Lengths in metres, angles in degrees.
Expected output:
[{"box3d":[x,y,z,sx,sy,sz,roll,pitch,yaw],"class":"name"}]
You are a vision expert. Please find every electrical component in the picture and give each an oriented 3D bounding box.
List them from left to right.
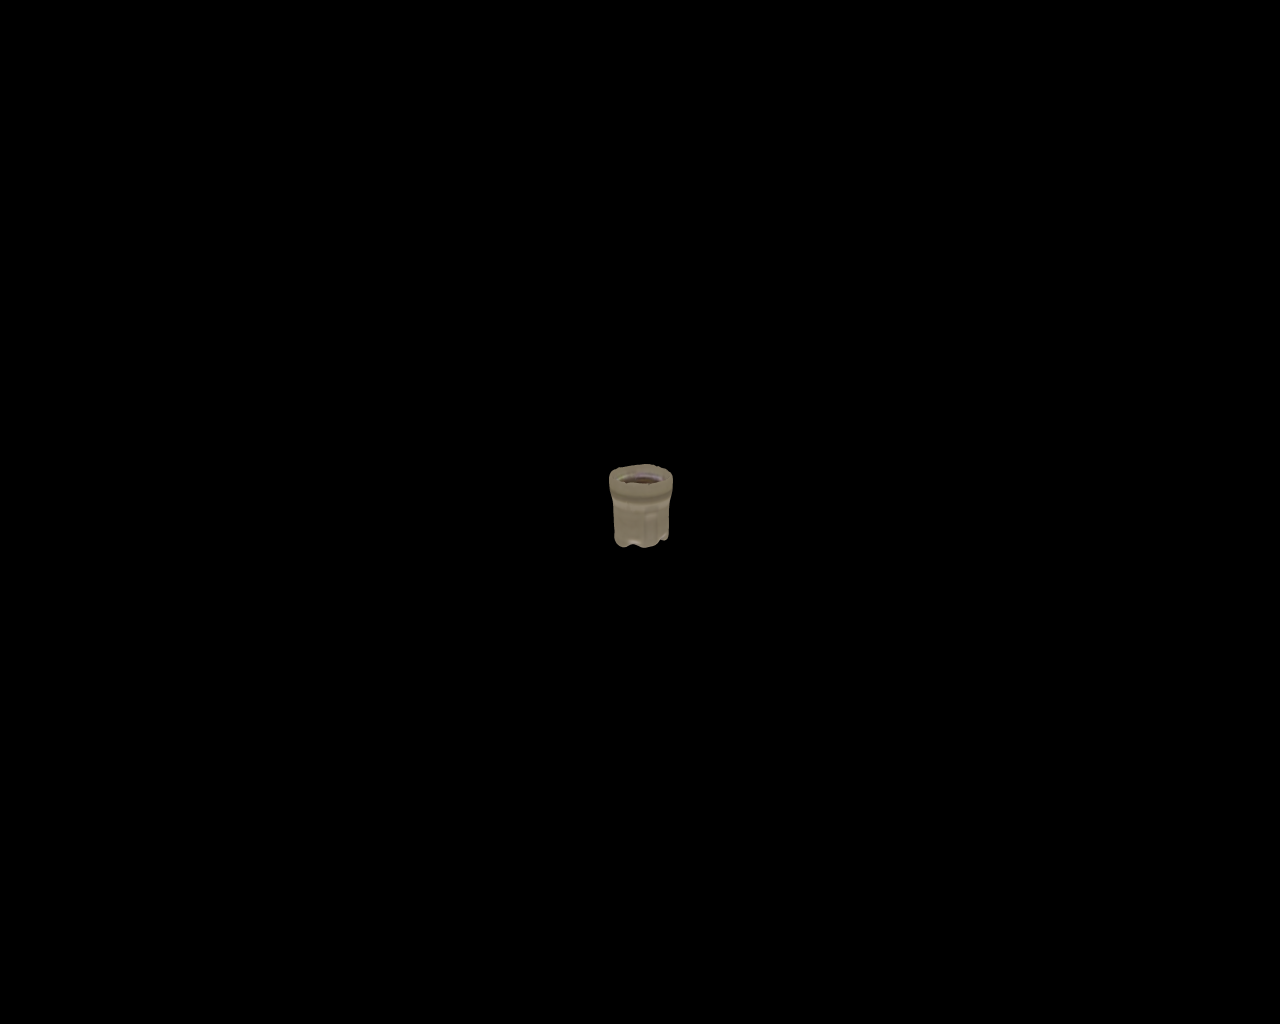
[{"box3d":[0.001,-0.003,0.650,0.040,0.046,0.040,0,22,0],"class":"electrical component"}]
